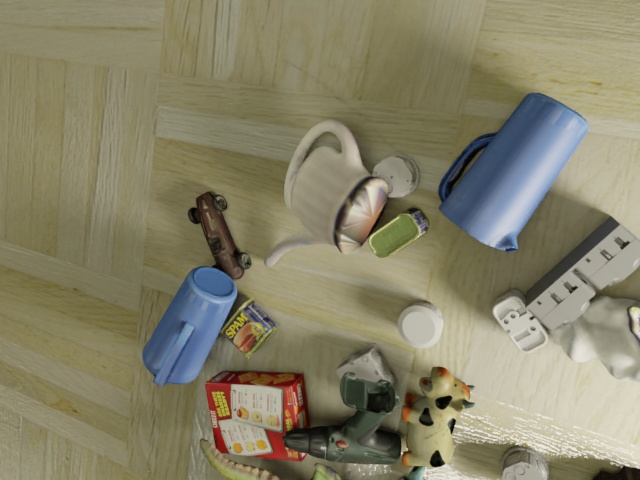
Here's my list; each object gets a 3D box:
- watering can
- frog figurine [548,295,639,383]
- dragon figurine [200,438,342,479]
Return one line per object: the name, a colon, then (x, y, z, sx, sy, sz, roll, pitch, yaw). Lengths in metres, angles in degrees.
watering can: (0.003, -0.049, 0.974, 0.227, 0.104, 0.342, 38, 119, 36)
frog figurine: (0.464, 0.160, 0.832, 0.137, 0.124, 0.158, 60, 150, -5)
dragon figurine: (-0.052, 0.528, 1.065, 0.240, 0.124, 0.409, -38, 95, 19)
